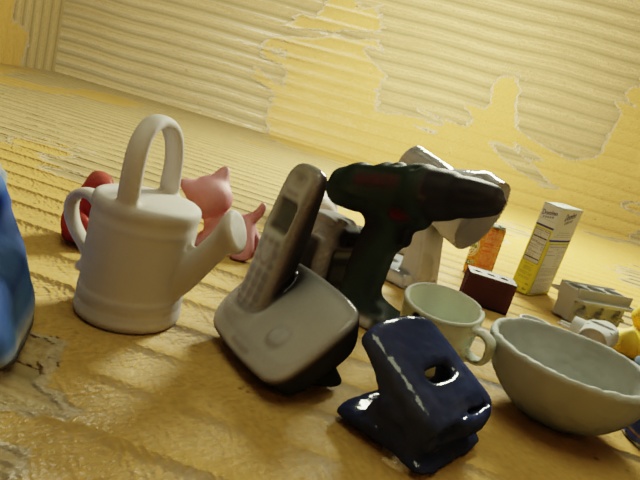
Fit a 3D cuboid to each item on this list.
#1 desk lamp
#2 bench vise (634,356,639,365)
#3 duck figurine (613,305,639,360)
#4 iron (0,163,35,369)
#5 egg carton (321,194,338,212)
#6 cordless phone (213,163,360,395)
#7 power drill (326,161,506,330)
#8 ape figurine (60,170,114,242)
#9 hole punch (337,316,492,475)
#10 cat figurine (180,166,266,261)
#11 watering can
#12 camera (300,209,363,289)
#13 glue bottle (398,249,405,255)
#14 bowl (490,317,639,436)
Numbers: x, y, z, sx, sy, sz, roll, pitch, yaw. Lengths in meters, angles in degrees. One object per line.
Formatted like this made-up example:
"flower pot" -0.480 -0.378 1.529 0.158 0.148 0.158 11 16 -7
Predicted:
"desk lamp" 0.170 -0.030 0.901 0.202 0.213 0.118 27 18 38
"bench vise" 0.492 0.122 0.648 0.207 0.220 0.122 20 14 16
"duck figurine" 0.495 0.136 0.880 0.105 0.086 0.077 3 19 -43
"iron" -0.277 -0.001 0.444 0.119 0.141 0.257 11 15 -19
"egg carton" -0.018 -0.062 1.121 0.107 0.069 0.150 14 14 -6
"cordless phone" -0.019 0.029 0.517 0.094 0.185 0.147 4 18 -39
"power drill" 0.092 0.003 0.694 0.228 0.208 0.076 26 17 36
"ape figurine" -0.275 -0.039 0.699 0.075 0.092 0.078 25 17 34
"hole punch" 0.087 0.121 0.472 0.100 0.091 0.109 26 17 37
"cat figurine" -0.138 -0.044 0.816 0.127 0.118 0.067 17 14 4
"watering can" -0.155 -0.019 0.537 0.173 0.194 0.101 13 14 -12
"camera" 0.008 0.003 0.829 0.144 0.101 0.136 2 19 -44
"glue bottle" 0.172 -0.058 1.098 0.078 0.173 0.037 8 16 -27
"bowl" 0.245 0.147 0.582 0.167 0.075 0.167 15 14 -3
